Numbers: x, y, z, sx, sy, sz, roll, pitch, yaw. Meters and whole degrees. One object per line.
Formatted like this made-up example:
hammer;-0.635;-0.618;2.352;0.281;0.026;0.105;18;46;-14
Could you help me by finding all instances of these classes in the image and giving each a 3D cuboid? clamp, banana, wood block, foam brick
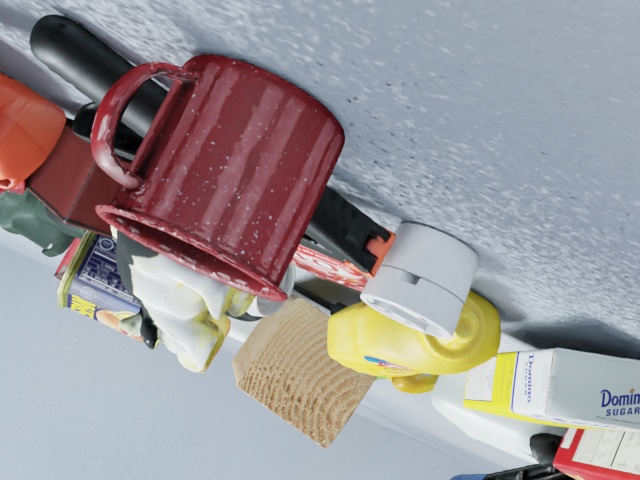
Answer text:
clamp;-0.057;-0.044;0.566;0.210;0.036;0.164;28;171;7
clamp;0.222;0.178;0.856;0.171;0.039;0.120;-6;157;-8
banana;0.089;0.126;0.996;0.198;0.069;0.037;117;131;-81
wood block;-0.015;0.106;0.940;0.091;0.090;0.206;35;176;-4
foam brick;-0.152;-0.042;0.693;0.078;0.051;0.052;34;-171;41

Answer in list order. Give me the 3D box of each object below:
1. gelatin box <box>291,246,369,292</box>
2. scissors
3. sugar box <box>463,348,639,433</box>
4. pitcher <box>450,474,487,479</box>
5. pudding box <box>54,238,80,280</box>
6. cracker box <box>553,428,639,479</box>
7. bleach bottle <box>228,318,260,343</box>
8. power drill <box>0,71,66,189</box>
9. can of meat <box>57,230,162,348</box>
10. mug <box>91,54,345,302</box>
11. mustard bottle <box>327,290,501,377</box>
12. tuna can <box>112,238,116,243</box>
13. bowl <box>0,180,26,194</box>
gelatin box;-0.005;0.001;0.680;0.089;0.030;0.073;21;169;21
scissors;0.037;0.076;0.932;0.096;0.016;0.202;38;172;-16
sugar box;0.160;0.098;0.686;0.093;0.048;0.176;9;174;-6
pitcher;0.235;0.263;0.961;0.243;0.145;0.149;-4;157;25
pudding box;-0.204;0.022;1.089;0.039;0.090;0.113;19;169;39
cracker box;0.278;0.162;0.708;0.164;0.072;0.214;26;169;-7
bleach bottle;-0.118;0.059;1.156;0.102;0.068;0.251;29;172;-18
power drill;-0.183;-0.098;0.473;0.185;0.057;0.187;28;160;22
can of meat;-0.148;0.037;0.809;0.084;0.057;0.102;26;163;-7
mug;-0.048;-0.034;0.467;0.117;0.081;0.093;33;167;-37
mustard bottle;0.068;0.062;0.714;0.096;0.058;0.192;4;171;-10
tuna can;-0.105;-0.012;0.739;0.086;0.033;0.086;16;140;14
bowl;-0.256;-0.076;0.660;0.162;0.055;0.162;40;158;19
